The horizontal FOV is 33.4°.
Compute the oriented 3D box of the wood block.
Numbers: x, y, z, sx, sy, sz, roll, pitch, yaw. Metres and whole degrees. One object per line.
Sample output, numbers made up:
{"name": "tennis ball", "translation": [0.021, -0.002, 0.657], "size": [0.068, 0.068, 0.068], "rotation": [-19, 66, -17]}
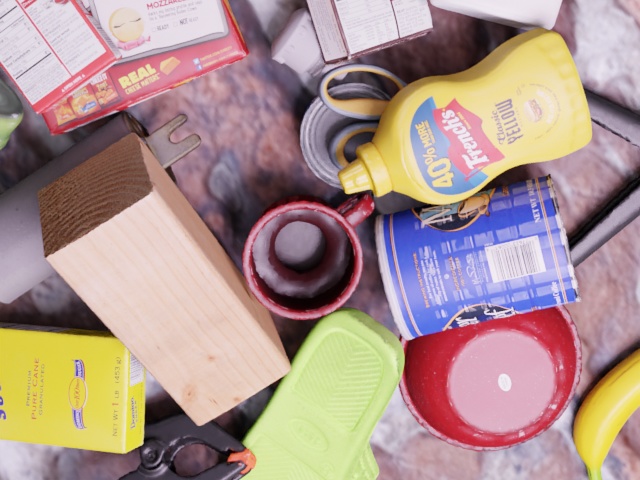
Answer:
{"name": "wood block", "translation": [-0.115, 0.034, 0.811], "size": [0.090, 0.091, 0.206], "rotation": [-31, 127, 3]}

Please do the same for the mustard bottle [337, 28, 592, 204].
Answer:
{"name": "mustard bottle", "translation": [0.103, -0.081, 0.805], "size": [0.191, 0.058, 0.096], "rotation": [-24, 111, -3]}

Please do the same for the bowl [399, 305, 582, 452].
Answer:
{"name": "bowl", "translation": [0.147, 0.111, 0.895], "size": [0.162, 0.055, 0.162], "rotation": [0, 101, -2]}

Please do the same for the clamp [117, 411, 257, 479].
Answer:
{"name": "clamp", "translation": [-0.140, 0.189, 0.872], "size": [0.171, 0.039, 0.120], "rotation": [5, 76, 15]}

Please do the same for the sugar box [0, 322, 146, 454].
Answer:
{"name": "sugar box", "translation": [-0.229, 0.116, 0.862], "size": [0.176, 0.048, 0.093], "rotation": [2, 92, 12]}

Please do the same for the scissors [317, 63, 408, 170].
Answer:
{"name": "scissors", "translation": [0.093, -0.086, 0.842], "size": [0.201, 0.016, 0.096], "rotation": [12, 100, -9]}

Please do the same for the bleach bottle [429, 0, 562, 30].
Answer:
{"name": "bleach bottle", "translation": [0.164, -0.294, 0.815], "size": [0.102, 0.068, 0.251], "rotation": [13, 98, -6]}

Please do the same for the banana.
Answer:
{"name": "banana", "translation": [0.283, 0.124, 0.914], "size": [0.198, 0.037, 0.069], "rotation": [-45, 117, 8]}

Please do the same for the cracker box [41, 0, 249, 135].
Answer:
{"name": "cracker box", "translation": [-0.169, -0.210, 0.816], "size": [0.164, 0.072, 0.213], "rotation": [-22, 100, 3]}

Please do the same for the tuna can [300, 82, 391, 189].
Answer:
{"name": "tuna can", "translation": [0.026, -0.085, 0.864], "size": [0.086, 0.034, 0.086], "rotation": [0, 101, -2]}

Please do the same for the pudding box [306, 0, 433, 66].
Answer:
{"name": "pudding box", "translation": [0.032, -0.201, 0.822], "size": [0.089, 0.039, 0.113], "rotation": [-23, 100, -28]}

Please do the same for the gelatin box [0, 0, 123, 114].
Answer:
{"name": "gelatin box", "translation": [-0.200, -0.148, 0.774], "size": [0.073, 0.030, 0.089], "rotation": [-34, 99, 8]}

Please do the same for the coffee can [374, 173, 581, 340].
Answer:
{"name": "coffee can", "translation": [0.124, 0.014, 0.839], "size": [0.140, 0.102, 0.103], "rotation": [-14, 101, 12]}

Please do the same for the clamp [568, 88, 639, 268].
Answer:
{"name": "clamp", "translation": [0.277, -0.055, 0.876], "size": [0.210, 0.036, 0.164], "rotation": [-1, 102, 2]}

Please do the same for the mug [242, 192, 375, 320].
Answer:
{"name": "mug", "translation": [-0.006, 0.001, 0.855], "size": [0.117, 0.081, 0.093], "rotation": [-41, 100, 6]}
